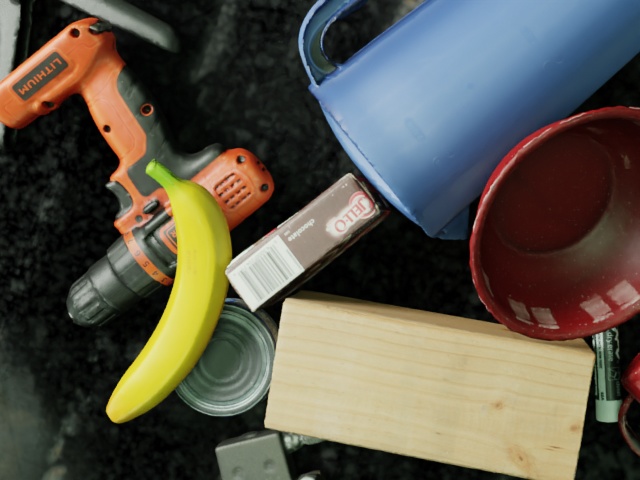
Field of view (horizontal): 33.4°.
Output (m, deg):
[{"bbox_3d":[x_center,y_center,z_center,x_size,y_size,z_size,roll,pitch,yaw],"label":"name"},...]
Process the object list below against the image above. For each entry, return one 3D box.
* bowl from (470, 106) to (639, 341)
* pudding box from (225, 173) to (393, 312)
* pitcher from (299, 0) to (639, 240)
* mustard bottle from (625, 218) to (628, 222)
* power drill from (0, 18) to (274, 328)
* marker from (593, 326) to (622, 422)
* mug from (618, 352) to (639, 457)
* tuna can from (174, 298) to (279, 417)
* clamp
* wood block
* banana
[{"bbox_3d":[0.161,-0.017,0.679,0.162,0.055,0.162,-7,119,-14],"label":"bowl"},{"bbox_3d":[-0.005,0.001,0.748,0.113,0.090,0.039,-36,84,9],"label":"pudding box"},{"bbox_3d":[0.114,-0.131,0.706,0.243,0.149,0.145,-40,58,4],"label":"pitcher"},{"bbox_3d":[0.293,-0.013,0.719,0.192,0.058,0.096,2,98,9],"label":"mustard bottle"},{"bbox_3d":[-0.155,-0.049,0.771,0.184,0.057,0.187,-38,101,8],"label":"power drill"},{"bbox_3d":[0.202,0.067,0.755,0.020,0.020,0.121,-3,91,8],"label":"marker"},{"bbox_3d":[0.251,0.103,0.718,0.081,0.093,0.117,45,117,10],"label":"mug"},{"bbox_3d":[-0.070,0.087,0.788,0.086,0.033,0.086,0,92,8],"label":"tuna can"},{"bbox_3d":[-0.206,-0.191,0.798,0.164,0.036,0.210,-21,92,8],"label":"clamp"},{"bbox_3d":[0.075,0.098,0.739,0.206,0.090,0.090,9,93,8],"label":"wood block"},{"bbox_3d":[-0.101,0.041,0.746,0.069,0.037,0.198,10,106,-6],"label":"banana"}]
